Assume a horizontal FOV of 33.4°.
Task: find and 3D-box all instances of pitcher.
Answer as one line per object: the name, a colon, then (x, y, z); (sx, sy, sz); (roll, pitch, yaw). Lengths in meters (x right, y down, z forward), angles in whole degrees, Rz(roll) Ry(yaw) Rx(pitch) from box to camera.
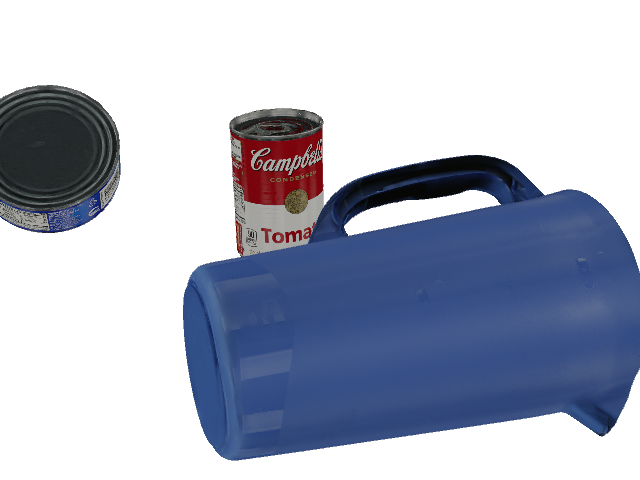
pitcher: (0.047, 0.041, 0.615); (0.242, 0.145, 0.149); (-8, 18, -17)

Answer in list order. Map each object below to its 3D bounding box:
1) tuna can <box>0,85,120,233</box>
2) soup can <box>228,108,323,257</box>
tuna can: (-0.162, -0.048, 0.637); (0.086, 0.086, 0.034); (0, -27, -8)
soup can: (-0.031, -0.039, 0.787); (0.068, 0.102, 0.068); (-1, 23, 0)
